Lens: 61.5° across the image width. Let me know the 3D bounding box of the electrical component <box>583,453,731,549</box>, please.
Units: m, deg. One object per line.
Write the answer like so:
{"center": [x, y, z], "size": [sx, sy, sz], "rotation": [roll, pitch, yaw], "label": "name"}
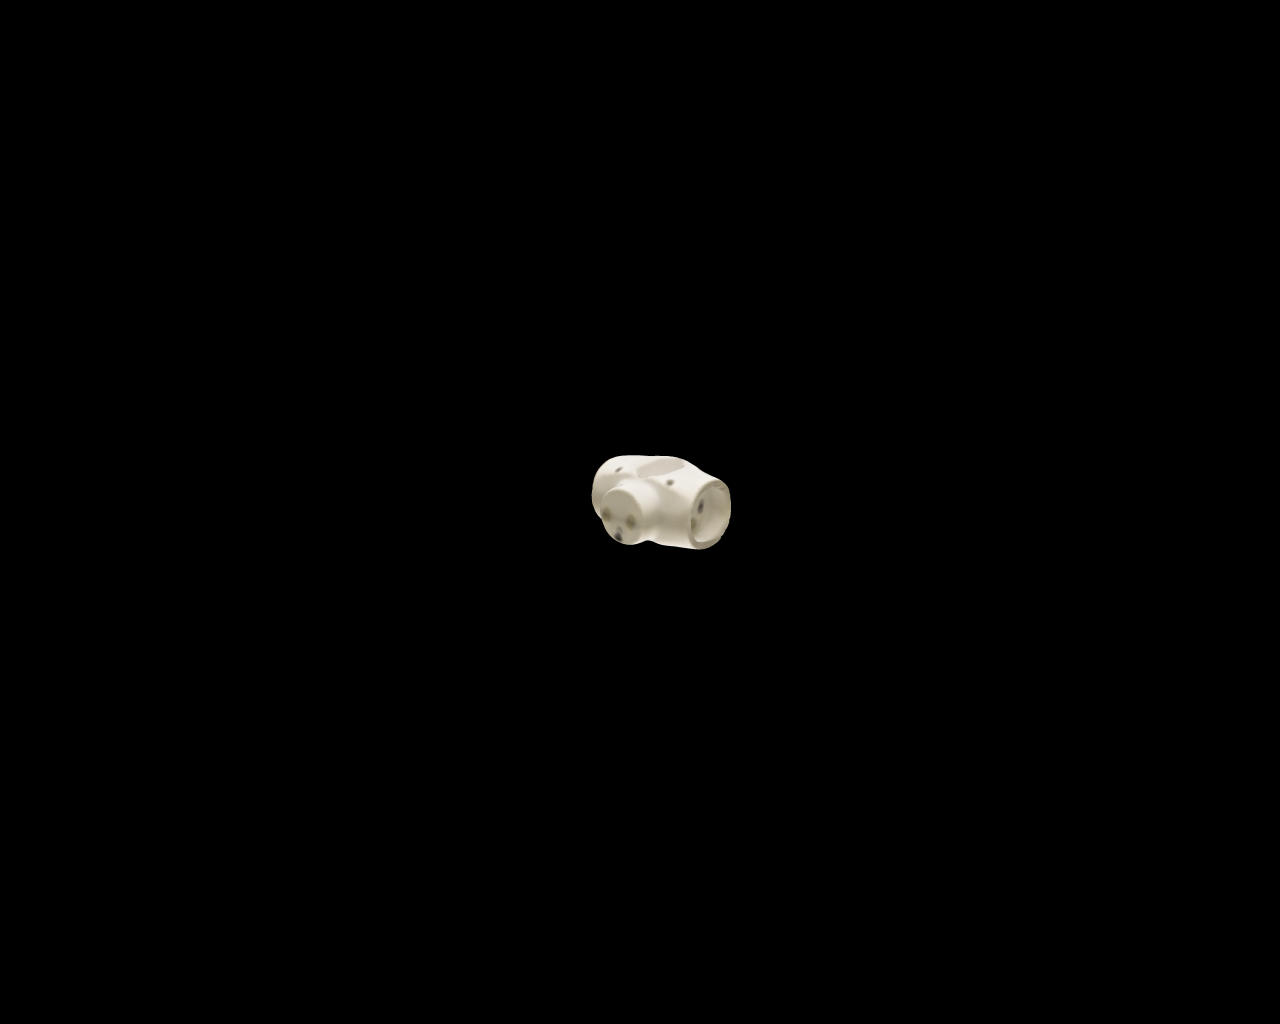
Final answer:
{"center": [0.001, -0.003, 0.650], "size": [0.077, 0.043, 0.079], "rotation": [17, 27, 38], "label": "electrical component"}
